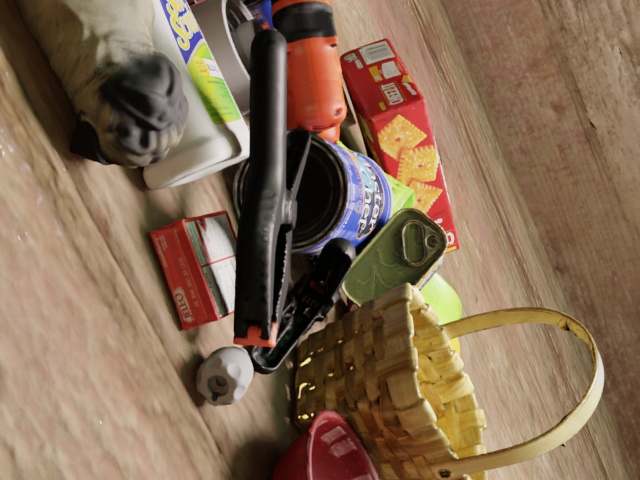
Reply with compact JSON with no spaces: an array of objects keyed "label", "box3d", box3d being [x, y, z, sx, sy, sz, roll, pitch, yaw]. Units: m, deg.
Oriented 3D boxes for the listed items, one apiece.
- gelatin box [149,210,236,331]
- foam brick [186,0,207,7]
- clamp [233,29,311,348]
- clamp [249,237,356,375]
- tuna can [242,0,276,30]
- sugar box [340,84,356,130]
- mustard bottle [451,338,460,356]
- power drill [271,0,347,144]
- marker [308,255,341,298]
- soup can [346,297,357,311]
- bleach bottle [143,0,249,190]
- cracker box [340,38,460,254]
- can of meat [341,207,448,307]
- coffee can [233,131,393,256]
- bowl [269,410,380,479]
[{"label":"gelatin box","box3d":[-0.081,0.020,0.756,0.089,0.030,0.073,-21,92,-73]},{"label":"foam brick","box3d":[-0.121,-0.207,0.852,0.078,0.053,0.051,-63,131,-69]},{"label":"clamp","box3d":[-0.037,-0.031,0.754,0.164,0.036,0.210,76,18,-62]},{"label":"clamp","box3d":[-0.012,0.055,0.864,0.039,0.120,0.171,41,-2,6]},{"label":"tuna can","box3d":[-0.044,-0.236,1.066,0.033,0.086,0.086,60,19,-21]},{"label":"sugar box","box3d":[-0.016,-0.204,1.189,0.093,0.048,0.176,-25,98,-73]},{"label":"mustard bottle","box3d":[0.099,0.062,1.218,0.191,0.058,0.096,60,17,-27]},{"label":"power drill","box3d":[-0.016,-0.168,0.973,0.187,0.057,0.184,89,-7,-78]},{"label":"marker","box3d":[-0.007,0.001,1.025,0.020,0.020,0.121,7,64,-71]},{"label":"soup can","box3d":[0.062,0.093,1.049,0.068,0.069,0.102,55,23,-40]},{"label":"bleach bottle","box3d":[-0.130,-0.164,0.763,0.251,0.068,0.102,67,17,-2]},{"label":"cracker box","box3d":[0.091,-0.104,1.254,0.164,0.072,0.213,-110,-178,-53]},{"label":"can of meat","box3d":[0.070,0.027,0.979,0.057,0.102,0.084,40,-4,13]},{"label":"coffee can","box3d":[-0.002,-0.037,0.938,0.140,0.103,0.103,8,63,-71]},{"label":"bowl","box3d":[0.004,0.206,0.761,0.162,0.055,0.162,57,21,-37]}]
